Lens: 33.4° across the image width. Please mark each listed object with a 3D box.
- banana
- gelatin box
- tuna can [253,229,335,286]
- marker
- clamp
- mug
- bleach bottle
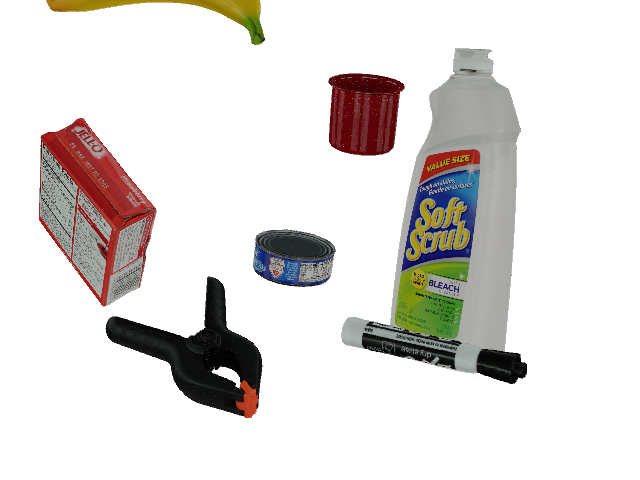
[{"bbox_3d":[-0.130,-0.208,0.890,0.198,0.069,0.037,11,-41,16],"label":"banana"},{"bbox_3d":[-0.130,-0.015,0.615,0.030,0.073,0.089,-30,-20,-31],"label":"gelatin box"},{"bbox_3d":[-0.029,0.018,1.136,0.086,0.034,0.086,8,19,-3],"label":"tuna can"},{"bbox_3d":[0.070,0.068,0.665,0.121,0.020,0.020,10,5,29],"label":"marker"},{"bbox_3d":[-0.100,0.093,0.962,0.120,0.039,0.172,-35,51,-29],"label":"clamp"},{"bbox_3d":[0.059,-0.157,1.316,0.093,0.081,0.117,17,26,28],"label":"mug"},{"bbox_3d":[0.108,-0.027,0.858,0.103,0.251,0.067,13,16,41],"label":"bleach bottle"}]
